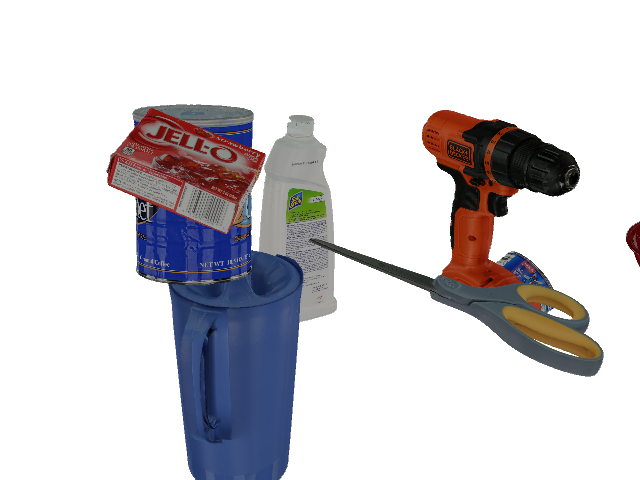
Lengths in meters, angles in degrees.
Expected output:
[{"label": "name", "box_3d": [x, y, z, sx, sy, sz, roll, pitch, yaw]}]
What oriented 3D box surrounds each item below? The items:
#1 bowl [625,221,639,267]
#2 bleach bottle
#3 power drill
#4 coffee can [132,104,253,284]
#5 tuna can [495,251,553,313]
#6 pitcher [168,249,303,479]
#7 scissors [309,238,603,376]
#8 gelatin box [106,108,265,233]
[{"label": "bowl", "box_3d": [0.410, 0.026, 1.150, 0.162, 0.055, 0.162, -2, 24, 0]}, {"label": "bleach bottle", "box_3d": [-0.023, -0.028, 1.290, 0.102, 0.251, 0.068, -12, 27, -34]}, {"label": "power drill", "box_3d": [0.167, -0.019, 0.989, 0.057, 0.188, 0.185, -17, 27, -27]}, {"label": "coffee can", "box_3d": [-0.110, -0.042, 0.924, 0.103, 0.140, 0.103, 1, 14, 0]}, {"label": "tuna can", "box_3d": [0.241, 0.057, 1.280, 0.033, 0.086, 0.086, -37, 11, -15]}, {"label": "pitcher", "box_3d": [-0.090, 0.140, 1.087, 0.149, 0.243, 0.145, -11, 28, -24]}, {"label": "scissors", "box_3d": [0.098, 0.031, 0.716, 0.202, 0.016, 0.096, 28, 27, 17]}, {"label": "gelatin box", "box_3d": [-0.089, -0.049, 0.718, 0.089, 0.030, 0.073, 23, 33, 0]}]
